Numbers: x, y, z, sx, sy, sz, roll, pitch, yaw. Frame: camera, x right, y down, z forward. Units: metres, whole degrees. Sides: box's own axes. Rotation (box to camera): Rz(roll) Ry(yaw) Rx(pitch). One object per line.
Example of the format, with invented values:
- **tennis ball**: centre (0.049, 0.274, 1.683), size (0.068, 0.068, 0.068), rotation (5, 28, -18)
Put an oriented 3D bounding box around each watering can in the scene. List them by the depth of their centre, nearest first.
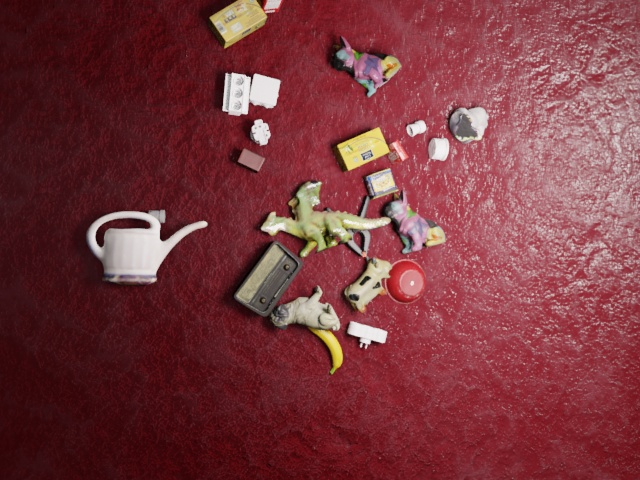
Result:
- **watering can**: centre (-0.523, 0.028, 1.555), size (0.348, 0.104, 0.225), rotation (3, 87, -11)

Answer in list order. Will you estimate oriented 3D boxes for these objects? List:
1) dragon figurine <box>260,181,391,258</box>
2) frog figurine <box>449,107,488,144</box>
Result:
- **dragon figurine**: centre (0.005, -0.086, 1.706), size (0.411, 0.121, 0.244), rotation (-22, 84, -8)
- **frog figurine**: centre (0.550, -0.435, 1.900), size (0.137, 0.120, 0.163), rotation (38, 43, -3)
